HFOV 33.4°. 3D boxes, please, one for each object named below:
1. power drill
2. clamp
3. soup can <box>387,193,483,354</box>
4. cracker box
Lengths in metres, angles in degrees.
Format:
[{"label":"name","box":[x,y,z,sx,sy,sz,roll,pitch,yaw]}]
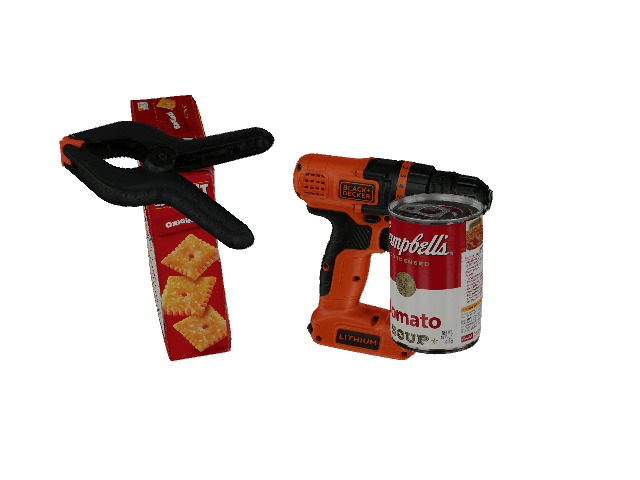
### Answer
[{"label":"power drill","box":[0.062,0.014,1.000,0.185,0.188,0.057,9,20,17]},{"label":"clamp","box":[-0.119,-0.063,0.860,0.171,0.120,0.039,19,-43,1]},{"label":"soup can","box":[0.083,0.023,0.777,0.068,0.102,0.068,-2,18,0]},{"label":"cracker box","box":[-0.139,-0.015,1.067,0.072,0.214,0.164,-8,35,-10]}]
